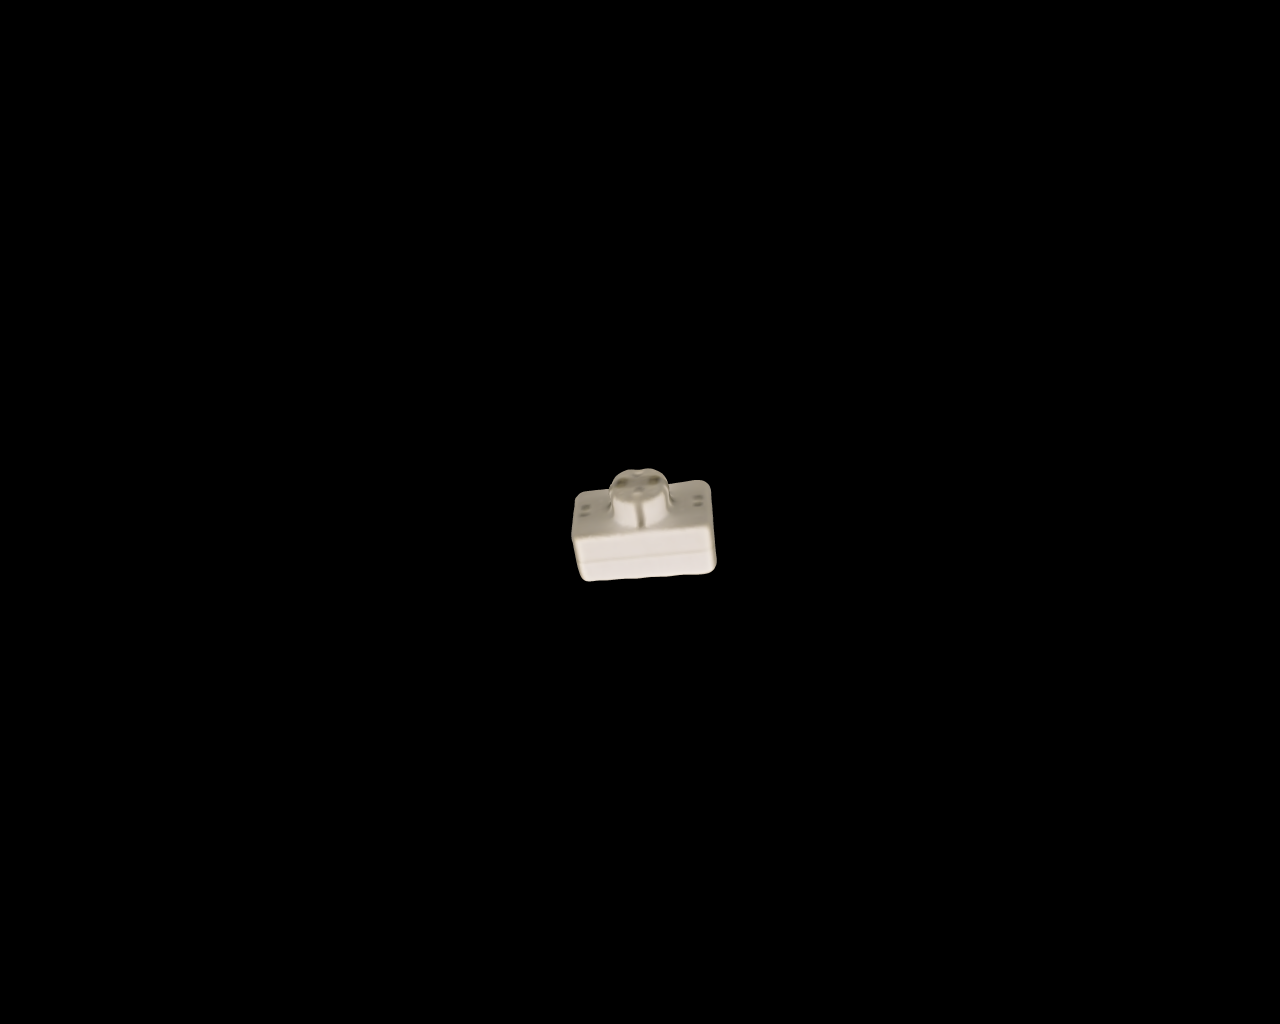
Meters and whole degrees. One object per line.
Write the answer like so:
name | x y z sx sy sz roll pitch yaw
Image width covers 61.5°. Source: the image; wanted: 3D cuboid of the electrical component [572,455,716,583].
electrical component | 0.001 -0.003 0.650 0.083 0.075 0.047 -5 37 4
